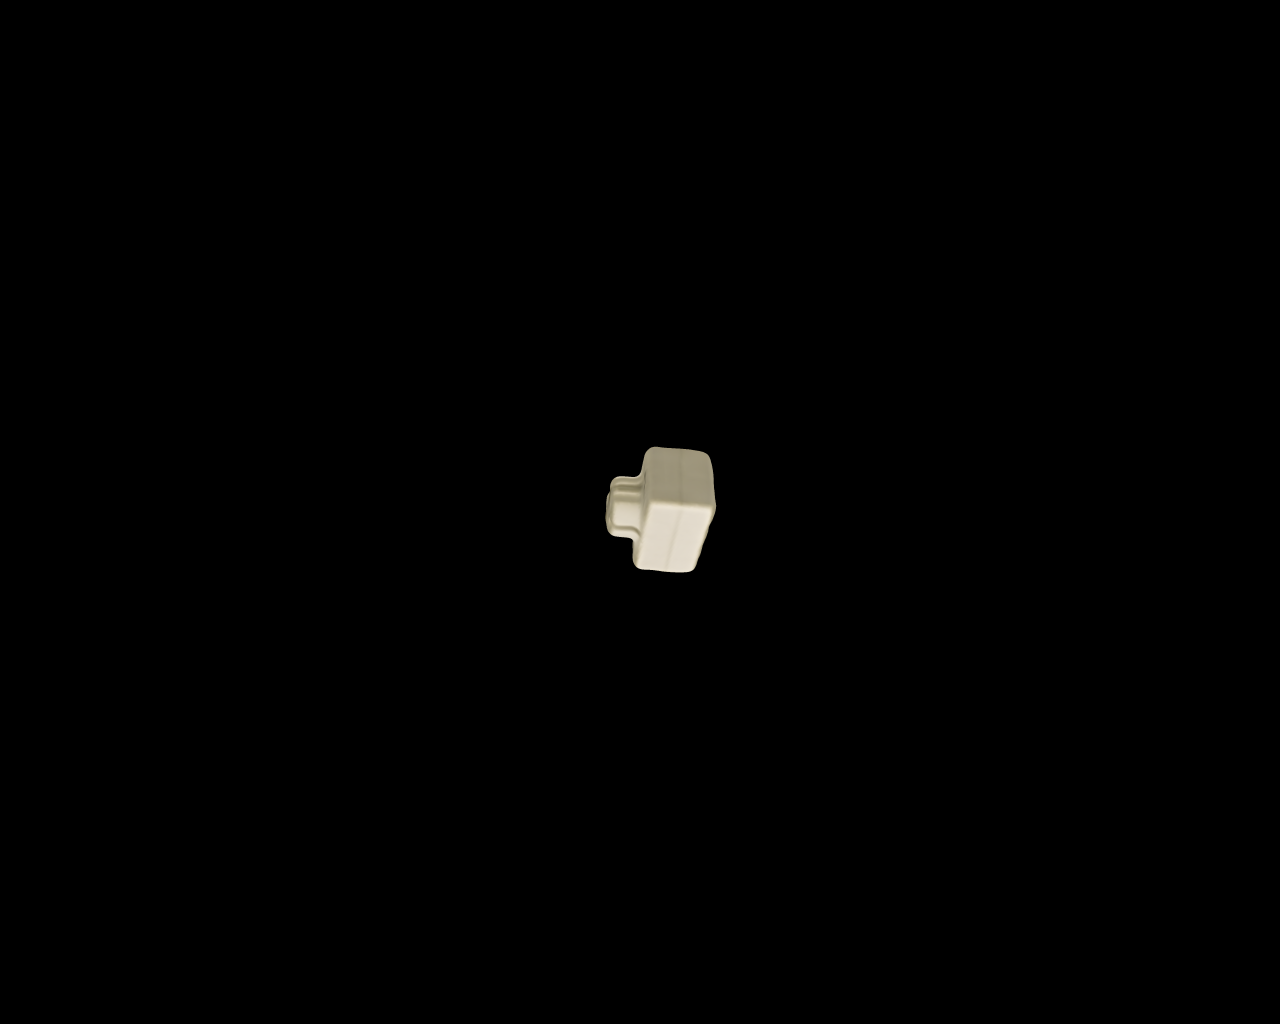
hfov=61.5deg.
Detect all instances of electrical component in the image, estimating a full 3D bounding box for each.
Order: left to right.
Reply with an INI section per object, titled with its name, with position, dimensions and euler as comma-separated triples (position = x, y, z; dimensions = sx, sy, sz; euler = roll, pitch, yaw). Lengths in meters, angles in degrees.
[electrical component]
position = 0.001, -0.003, 0.650
dimensions = 0.077, 0.047, 0.065
euler = 5, -40, -6
